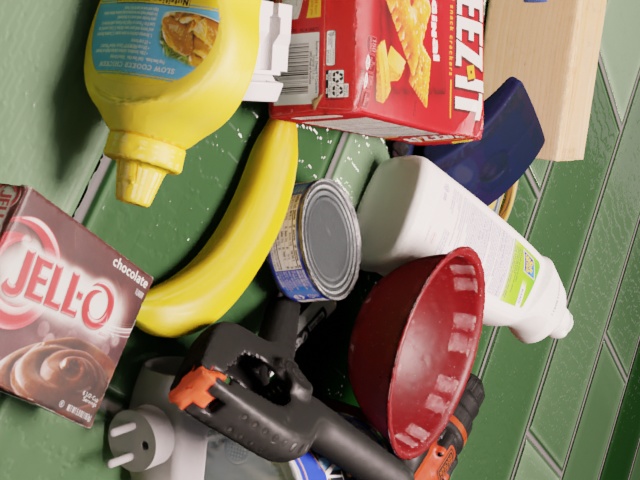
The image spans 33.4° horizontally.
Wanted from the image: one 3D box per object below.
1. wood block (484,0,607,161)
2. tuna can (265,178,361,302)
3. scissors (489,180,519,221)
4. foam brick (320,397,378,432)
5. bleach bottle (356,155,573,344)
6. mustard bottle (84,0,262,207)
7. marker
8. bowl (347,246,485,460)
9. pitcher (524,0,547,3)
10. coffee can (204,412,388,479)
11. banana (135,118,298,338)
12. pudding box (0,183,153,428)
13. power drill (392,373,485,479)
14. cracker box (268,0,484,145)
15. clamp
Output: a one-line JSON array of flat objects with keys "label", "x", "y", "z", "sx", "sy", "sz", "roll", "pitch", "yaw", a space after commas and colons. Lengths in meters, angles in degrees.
[{"label": "wood block", "x": 0.213, "y": -0.184, "z": 1.023, "sx": 0.090, "sy": 0.091, "sz": 0.206, "roll": -10, "pitch": 108, "yaw": -59}, {"label": "tuna can", "x": -0.005, "y": 0.001, "z": 0.749, "sx": 0.086, "sy": 0.034, "sz": 0.086, "roll": 21, "pitch": 65, "yaw": -58}, {"label": "scissors", "x": 0.159, "y": 0.003, "z": 1.071, "sx": 0.096, "sy": 0.016, "sz": 0.201, "roll": 52, "pitch": 56, "yaw": -52}, {"label": "foam brick", "x": 0.009, "y": 0.171, "z": 0.834, "sx": 0.051, "sy": 0.053, "sz": 0.078, "roll": -10, "pitch": 108, "yaw": -58}, {"label": "bleach bottle", "x": 0.134, "y": 0.029, "z": 0.903, "sx": 0.250, "sy": 0.068, "sz": 0.102, "roll": 34, "pitch": 69, "yaw": -36}, {"label": "mustard bottle", "x": -0.073, "y": -0.111, "z": 0.549, "sx": 0.058, "sy": 0.096, "sz": 0.191, "roll": 21, "pitch": 82, "yaw": -61}, {"label": "marker", "x": -0.025, "y": 0.076, "z": 0.776, "sx": 0.120, "sy": 0.020, "sz": 0.020, "roll": -44, "pitch": 136, "yaw": -44}, {"label": "bowl", "x": 0.065, "y": 0.076, "z": 0.787, "sx": 0.161, "sy": 0.055, "sz": 0.162, "roll": -38, "pitch": 136, "yaw": -49}, {"label": "pitcher", "x": 0.172, "y": -0.273, "z": 0.836, "sx": 0.149, "sy": 0.145, "sz": 0.242, "roll": -44, "pitch": 169, "yaw": 4}, {"label": "coffee can", "x": -0.022, "y": 0.172, "z": 0.731, "sx": 0.140, "sy": 0.103, "sz": 0.103, "roll": 11, "pitch": 90, "yaw": -61}, {"label": "banana", "x": -0.059, "y": -0.001, "z": 0.673, "sx": 0.197, "sy": 0.037, "sz": 0.069, "roll": -53, "pitch": 142, "yaw": -37}, {"label": "pudding box", "x": -0.142, "y": 0.034, "z": 0.539, "sx": 0.113, "sy": 0.039, "sz": 0.090, "roll": 47, "pitch": 59, "yaw": -55}, {"label": "power drill", "x": 0.100, "y": 0.136, "z": 0.975, "sx": 0.184, "sy": 0.057, "sz": 0.187, "roll": -50, "pitch": 139, "yaw": -43}, {"label": "cracker box", "x": 0.049, "y": -0.157, "z": 0.750, "sx": 0.213, "sy": 0.072, "sz": 0.164, "roll": 0, "pitch": 91, "yaw": -59}, {"label": "clamp", "x": -0.029, "y": 0.087, "z": 0.665, "sx": 0.036, "sy": 0.165, "sz": 0.209, "roll": -42, "pitch": 150, "yaw": 14}]
